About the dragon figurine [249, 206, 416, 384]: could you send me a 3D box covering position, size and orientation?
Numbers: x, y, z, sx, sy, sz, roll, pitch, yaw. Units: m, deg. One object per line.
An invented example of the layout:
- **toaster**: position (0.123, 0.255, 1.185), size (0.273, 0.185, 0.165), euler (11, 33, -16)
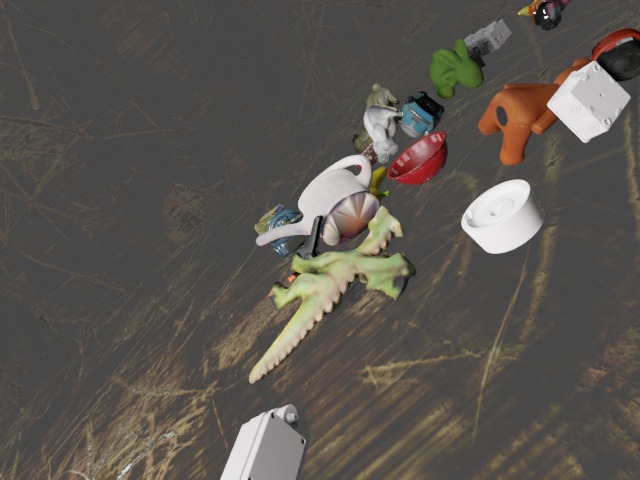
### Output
- **dragon figurine**: position (0.048, 0.079, 0.902), size (0.240, 0.120, 0.420), euler (-19, 28, 35)

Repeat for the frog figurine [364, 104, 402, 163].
- **frog figurine**: position (0.175, -0.304, 1.476), size (0.122, 0.158, 0.139), euler (15, 12, -1)

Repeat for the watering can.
- **watering can**: position (0.004, -0.062, 1.228), size (0.102, 0.347, 0.228), euler (44, 4, -38)
